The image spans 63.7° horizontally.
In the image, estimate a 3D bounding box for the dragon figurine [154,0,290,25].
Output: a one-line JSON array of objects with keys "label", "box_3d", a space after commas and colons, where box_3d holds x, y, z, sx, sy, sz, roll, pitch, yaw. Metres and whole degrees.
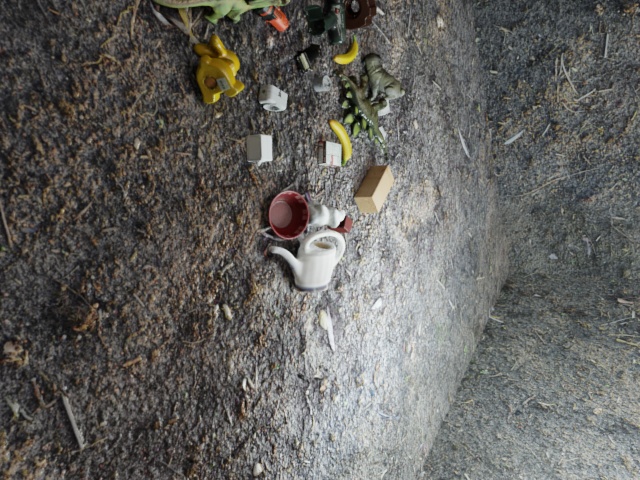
[{"label": "dragon figurine", "box_3d": [-0.227, -0.663, 1.405, 0.417, 0.243, 0.120, -37, 126, -51]}]

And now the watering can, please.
[{"label": "watering can", "box_3d": [-0.047, 0.079, 1.755, 0.350, 0.105, 0.221, -11, 117, -42]}]

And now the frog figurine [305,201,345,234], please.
[{"label": "frog figurine", "box_3d": [0.005, -0.091, 1.799, 0.135, 0.160, 0.124, 84, -18, -75]}]
